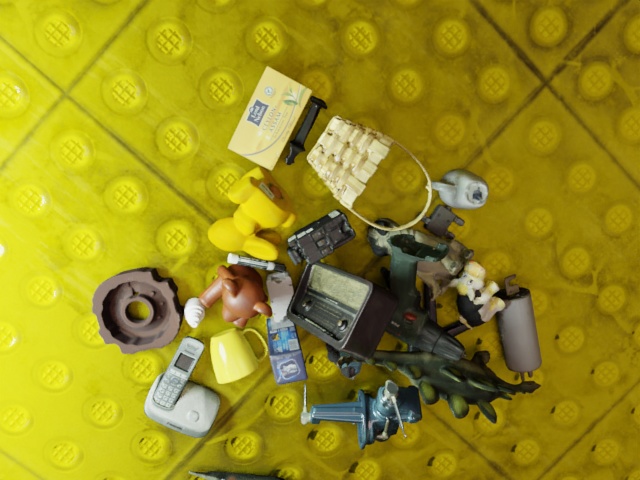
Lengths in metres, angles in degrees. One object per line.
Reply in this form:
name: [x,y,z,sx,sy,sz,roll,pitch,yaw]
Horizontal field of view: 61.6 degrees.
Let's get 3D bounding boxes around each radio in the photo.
radio: [0.032,0.124,0.991,0.073,0.230,0.131,28,84,-30]

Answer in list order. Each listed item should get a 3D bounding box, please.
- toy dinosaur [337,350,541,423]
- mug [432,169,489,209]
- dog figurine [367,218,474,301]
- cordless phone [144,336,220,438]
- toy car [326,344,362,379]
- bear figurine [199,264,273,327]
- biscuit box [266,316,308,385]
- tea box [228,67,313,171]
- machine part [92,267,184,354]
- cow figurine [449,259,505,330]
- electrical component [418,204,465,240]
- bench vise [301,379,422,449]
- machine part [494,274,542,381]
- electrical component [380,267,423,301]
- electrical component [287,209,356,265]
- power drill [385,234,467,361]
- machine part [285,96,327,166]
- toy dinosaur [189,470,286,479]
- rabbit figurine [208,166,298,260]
toy dinosaur: [0.237,0.259,1.047,0.471,0.199,0.105,12,99,-14]
mug: [0.281,-0.101,1.066,0.109,0.107,0.080,14,98,-10]
dog figurine: [0.203,0.013,1.099,0.191,0.172,0.121,40,109,20]
cordless phone: [-0.261,0.297,1.106,0.146,0.089,0.184,28,93,-10]
toy car: [0.067,0.199,1.110,0.103,0.109,0.161,-20,112,-20]
bear figurine: [-0.157,0.117,1.021,0.120,0.196,0.132,34,97,-14]
biscuit box: [-0.067,0.207,1.043,0.059,0.203,0.062,-12,103,-5]
tea box: [-0.095,-0.229,1.023,0.098,0.068,0.169,25,99,-10]
machine part: [-0.362,0.139,1.076,0.179,0.056,0.179,-1,101,-4]
cow figurine: [0.302,0.110,1.071,0.098,0.068,0.167,-43,134,-6]
electrical component: [0.251,-0.041,1.118,0.094,0.021,0.063,31,96,-10]
bench vise: [0.081,0.356,1.104,0.241,0.223,0.129,0,61,-1]
machine part: [0.425,0.192,1.154,0.079,0.079,0.243,-15,103,-3]
electrical component: [0.168,0.098,1.102,0.045,0.102,0.078,-29,111,-6]
electrical component: [-0.002,-0.003,1.053,0.134,0.115,0.058,-30,98,1]
power drill: [0.182,0.101,1.003,0.232,0.086,0.207,20,123,23]
machine part: [-0.030,-0.206,1.026,0.039,0.084,0.138,27,98,-2]
toy dinosaur: [-0.085,0.596,1.170,0.192,0.131,0.404,-42,98,-9]
rabbit figurine: [-0.136,-0.036,1.050,0.173,0.122,0.162,-37,112,17]
